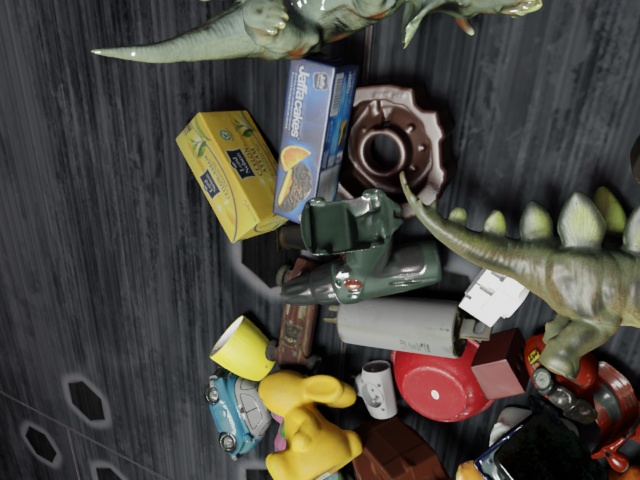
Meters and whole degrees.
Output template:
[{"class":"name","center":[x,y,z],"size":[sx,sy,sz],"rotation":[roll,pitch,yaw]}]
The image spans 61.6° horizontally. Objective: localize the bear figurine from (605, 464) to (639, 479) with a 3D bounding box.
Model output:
[{"class":"bear figurine","center":[0.429,0.310,0.646],"size":[0.196,0.120,0.131],"rotation":[11,114,30]}]

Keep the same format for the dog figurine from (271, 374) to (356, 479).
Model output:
[{"class":"dog figurine","center":[-0.020,0.331,0.892],"size":[0.192,0.108,0.219],"rotation":[22,123,57]}]

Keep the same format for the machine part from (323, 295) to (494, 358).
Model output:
[{"class":"machine part","center":[0.113,0.116,0.745],"size":[0.243,0.079,0.079],"rotation":[3,114,30]}]

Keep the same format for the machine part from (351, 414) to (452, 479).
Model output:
[{"class":"machine part","center":[0.130,0.378,0.804],"size":[0.201,0.087,0.201],"rotation":[24,134,66]}]

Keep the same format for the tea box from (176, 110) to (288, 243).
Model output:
[{"class":"tea box","center":[-0.111,-0.091,0.744],"size":[0.068,0.098,0.169],"rotation":[-34,84,36]}]

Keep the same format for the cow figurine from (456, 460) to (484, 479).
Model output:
[{"class":"cow figurine","center":[0.256,0.363,0.721],"size":[0.167,0.068,0.098],"rotation":[25,130,18]}]

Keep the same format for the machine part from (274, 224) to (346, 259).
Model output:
[{"class":"machine part","center":[-0.002,-0.002,0.782],"size":[0.139,0.039,0.084],"rotation":[-1,120,28]}]

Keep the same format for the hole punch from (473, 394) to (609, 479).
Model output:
[{"class":"hole punch","center":[0.267,0.282,0.657],"size":[0.142,0.116,0.092],"rotation":[51,154,24]}]

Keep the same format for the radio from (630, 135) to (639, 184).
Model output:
[{"class":"radio","center":[0.420,-0.071,0.490],"size":[0.230,0.073,0.131],"rotation":[30,124,14]}]

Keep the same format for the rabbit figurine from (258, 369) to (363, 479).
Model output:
[{"class":"rabbit figurine","center":[-0.025,0.262,0.796],"size":[0.162,0.121,0.173],"rotation":[-38,59,4]}]

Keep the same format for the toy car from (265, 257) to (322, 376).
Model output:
[{"class":"toy car","center":[-0.035,0.127,0.842],"size":[0.089,0.053,0.202],"rotation":[19,113,23]}]

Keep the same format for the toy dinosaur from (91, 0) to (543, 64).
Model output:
[{"class":"toy dinosaur","center":[-0.003,-0.237,0.536],"size":[0.405,0.192,0.131],"rotation":[-12,84,12]}]

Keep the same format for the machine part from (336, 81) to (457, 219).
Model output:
[{"class":"machine part","center":[0.083,-0.112,0.670],"size":[0.180,0.056,0.179],"rotation":[13,118,25]}]

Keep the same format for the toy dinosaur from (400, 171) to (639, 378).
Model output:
[{"class":"toy dinosaur","center":[0.301,0.045,0.574],"size":[0.472,0.105,0.198],"rotation":[14,103,5]}]

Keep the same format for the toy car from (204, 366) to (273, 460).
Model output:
[{"class":"toy car","center":[-0.135,0.302,0.973],"size":[0.103,0.109,0.161],"rotation":[-18,92,11]}]

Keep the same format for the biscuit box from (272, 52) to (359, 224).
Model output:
[{"class":"biscuit box","center":[-0.008,-0.119,0.650],"size":[0.063,0.059,0.202],"rotation":[22,121,22]}]

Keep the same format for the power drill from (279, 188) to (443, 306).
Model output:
[{"class":"power drill","center":[0.036,0.026,0.674],"size":[0.232,0.086,0.207],"rotation":[-9,147,10]}]

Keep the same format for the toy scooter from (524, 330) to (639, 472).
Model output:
[{"class":"toy scooter","center":[0.319,0.193,0.636],"size":[0.184,0.135,0.075],"rotation":[38,127,10]}]
